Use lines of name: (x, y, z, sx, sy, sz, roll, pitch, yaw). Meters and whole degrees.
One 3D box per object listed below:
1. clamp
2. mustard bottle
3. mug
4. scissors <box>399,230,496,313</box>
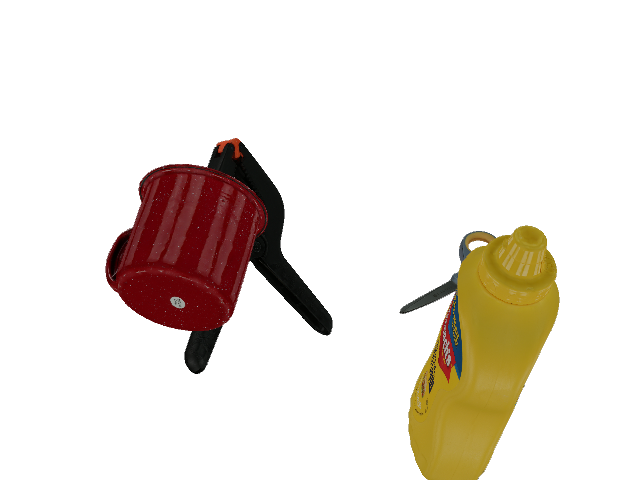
clamp: (-0.061, 0.010, 0.998, 0.164, 0.210, 0.036, -4, 0, -39)
mustard bottle: (0.098, 0.060, 0.629, 0.058, 0.096, 0.192, 12, -41, 0)
mug: (-0.100, 0.009, 0.730, 0.117, 0.081, 0.093, -6, -37, 28)
scissors: (0.144, 0.031, 1.142, 0.201, 0.016, 0.096, -9, 41, -30)
